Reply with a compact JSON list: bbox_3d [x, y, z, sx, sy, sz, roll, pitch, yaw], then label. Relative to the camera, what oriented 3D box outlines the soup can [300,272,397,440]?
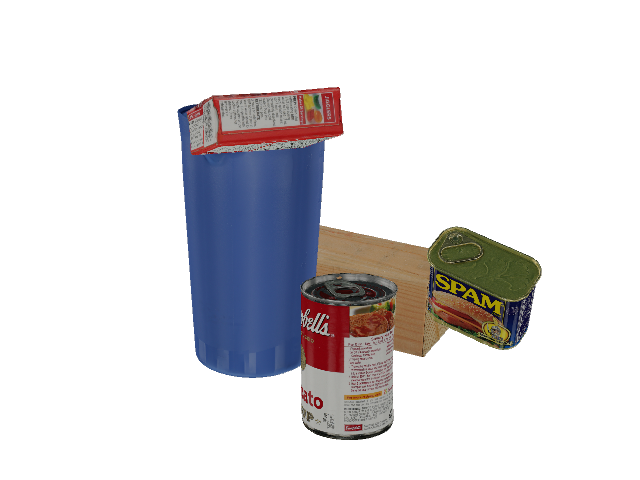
[{"bbox_3d":[0.020,0.081,0.754,0.068,0.102,0.068,0,15,0],"label":"soup can"}]

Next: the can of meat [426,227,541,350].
[{"bbox_3d":[0.149,0.047,0.997,0.102,0.084,0.057,25,54,23],"label":"can of meat"}]

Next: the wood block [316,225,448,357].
[{"bbox_3d":[0.035,0.049,1.175,0.206,0.091,0.090,13,26,24],"label":"wood block"}]

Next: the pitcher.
[{"bbox_3d":[-0.056,-0.007,0.982,0.149,0.243,0.145,-4,16,-19],"label":"pitcher"}]

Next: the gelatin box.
[{"bbox_3d":[-0.034,-0.069,0.621,0.073,0.030,0.089,-6,2,-16],"label":"gelatin box"}]
